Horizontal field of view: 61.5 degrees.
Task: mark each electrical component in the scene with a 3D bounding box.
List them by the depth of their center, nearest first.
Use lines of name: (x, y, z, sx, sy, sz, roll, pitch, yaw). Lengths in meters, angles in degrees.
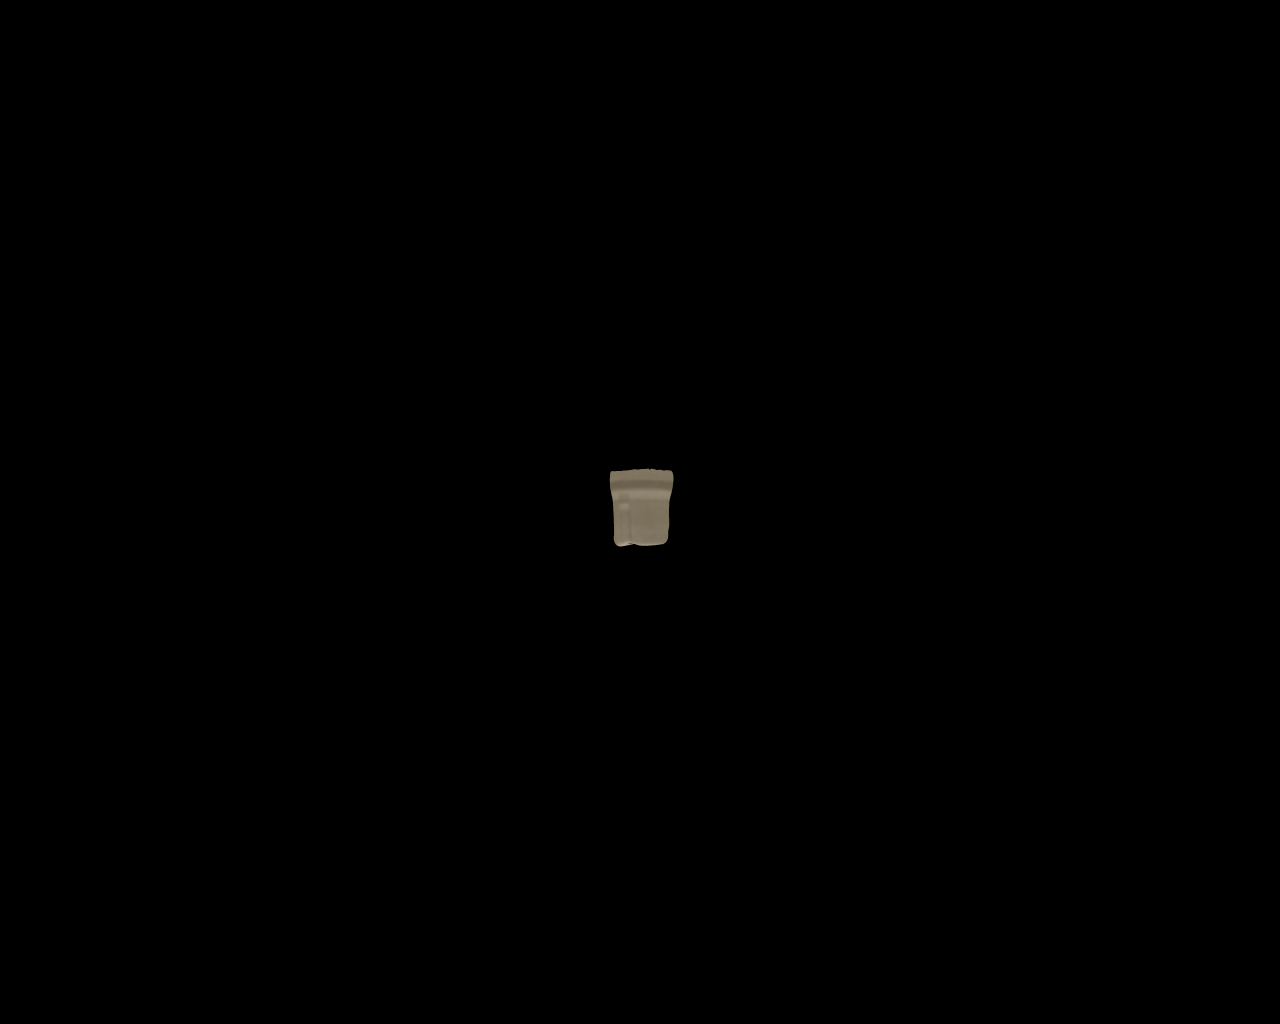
electrical component: (0.001, -0.003, 0.650, 0.040, 0.046, 0.040, 0, -4, 0)
